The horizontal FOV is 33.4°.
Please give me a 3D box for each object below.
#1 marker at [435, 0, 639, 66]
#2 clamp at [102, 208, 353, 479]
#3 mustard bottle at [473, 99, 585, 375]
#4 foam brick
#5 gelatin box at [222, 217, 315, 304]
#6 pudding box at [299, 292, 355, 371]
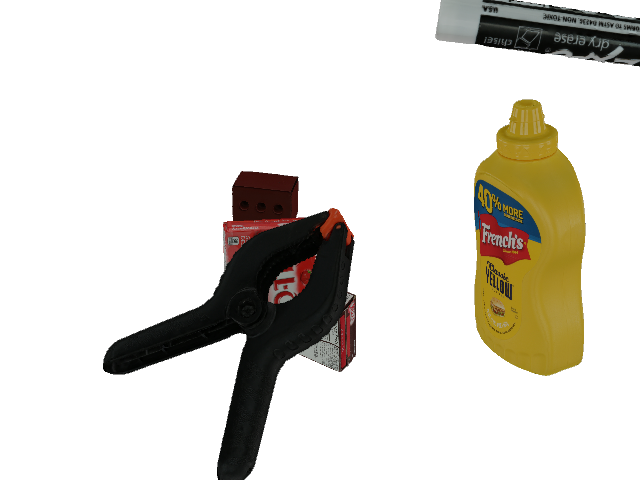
[{"bbox_3d":[0.104,-0.076,0.399,0.121,0.020,0.020,9,1,5],"label":"marker"},{"bbox_3d":[-0.036,0.058,0.634,0.171,0.120,0.039,-41,-22,-2],"label":"clamp"},{"bbox_3d":[0.146,-0.006,0.752,0.058,0.192,0.096,-16,29,-20],"label":"mustard bottle"},{"bbox_3d":[-0.070,-0.052,1.349,0.078,0.053,0.051,6,28,9],"label":"foam brick"},{"bbox_3d":[-0.041,0.027,0.862,0.073,0.089,0.030,-2,22,-8],"label":"gelatin box"},{"bbox_3d":[-0.016,0.081,1.151,0.114,0.090,0.039,20,44,24],"label":"pudding box"}]
